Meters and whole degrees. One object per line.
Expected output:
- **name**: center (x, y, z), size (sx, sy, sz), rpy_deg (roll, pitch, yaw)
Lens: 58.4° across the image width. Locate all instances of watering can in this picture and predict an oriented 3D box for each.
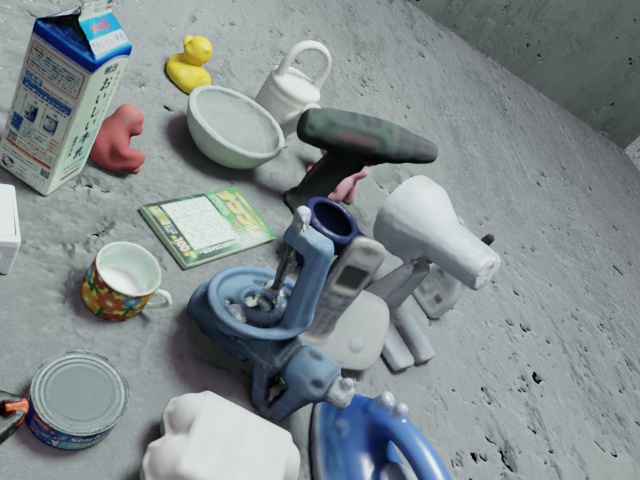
- **watering can**: center (-0.045, -0.261, 1.017), size (0.101, 0.193, 0.172), rpy_deg (-15, 61, -51)

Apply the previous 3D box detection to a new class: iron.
- **iron**: center (0.078, 0.249, 0.594), size (0.119, 0.141, 0.258), rpy_deg (5, 46, -40)

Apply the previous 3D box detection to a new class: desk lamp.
- **desk lamp**: center (0.145, 0.044, 0.830), size (0.118, 0.213, 0.203), rpy_deg (-5, 54, -46)

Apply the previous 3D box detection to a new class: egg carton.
- **egg carton**: center (-0.090, 0.213, 0.541), size (0.150, 0.069, 0.107), rpy_deg (31, 35, -13)

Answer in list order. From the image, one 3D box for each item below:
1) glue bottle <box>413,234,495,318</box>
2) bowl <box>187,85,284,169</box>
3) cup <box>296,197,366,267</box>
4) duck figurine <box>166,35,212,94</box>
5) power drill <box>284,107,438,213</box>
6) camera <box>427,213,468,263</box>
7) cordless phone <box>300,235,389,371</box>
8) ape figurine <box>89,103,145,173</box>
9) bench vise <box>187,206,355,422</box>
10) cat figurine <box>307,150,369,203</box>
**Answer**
- **glue bottle**: center (0.222, 0.050, 0.932), size (0.037, 0.173, 0.078), rpy_deg (-2, 51, -44)
- **bowl**: center (-0.146, -0.168, 0.922), size (0.168, 0.074, 0.167), rpy_deg (25, 36, -20)
- **cup**: center (0.008, 0.003, 0.853), size (0.118, 0.095, 0.091), rpy_deg (28, 36, -17)
- **duck figurine**: center (-0.219, -0.314, 1.010), size (0.078, 0.086, 0.104), rpy_deg (-6, 54, -47)
- **power drill**: center (0.047, -0.116, 0.926), size (0.230, 0.208, 0.075), rpy_deg (19, 39, -28)
- **camera**: center (0.202, -0.037, 1.080), size (0.144, 0.100, 0.136), rpy_deg (-3, 52, -46)
- **cordless phone**: center (0.046, 0.079, 0.721), size (0.148, 0.185, 0.094), rpy_deg (17, 40, -29)
- **ape figurine**: center (-0.263, -0.140, 0.763), size (0.076, 0.092, 0.077), rpy_deg (8, 45, -38)
- **bench vise**: center (-0.026, 0.077, 0.623), size (0.207, 0.219, 0.121), rpy_deg (36, 34, -5)
- **cat figurine**: center (0.038, -0.147, 1.034), size (0.067, 0.117, 0.127), rpy_deg (-14, 60, -50)
